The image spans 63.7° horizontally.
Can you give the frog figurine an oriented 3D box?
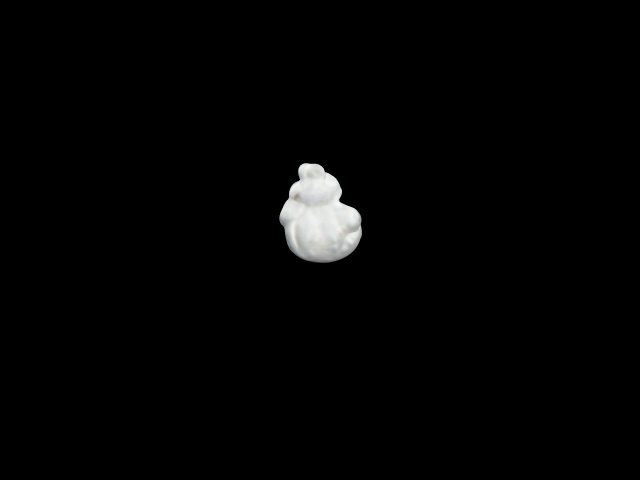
[{"bbox_3d":[0.003,-0.043,0.850,0.138,0.155,0.125,16,48,15],"label":"frog figurine"}]
